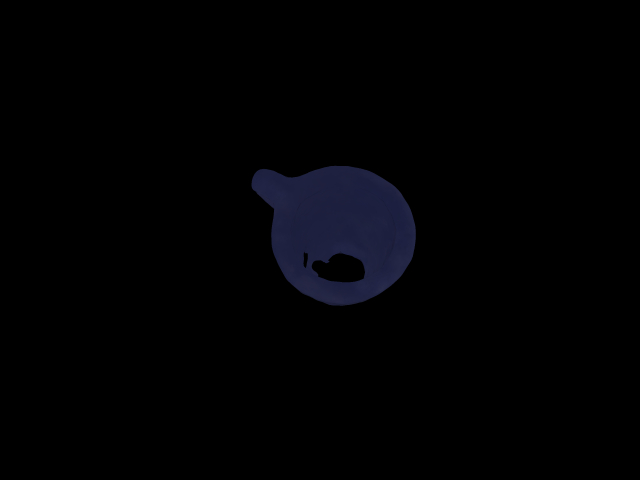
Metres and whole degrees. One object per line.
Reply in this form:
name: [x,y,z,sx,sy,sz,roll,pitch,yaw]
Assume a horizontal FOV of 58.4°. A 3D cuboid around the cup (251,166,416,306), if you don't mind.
cup: [0.004,0.001,0.400,0.117,0.095,0.092,33,74,11]
